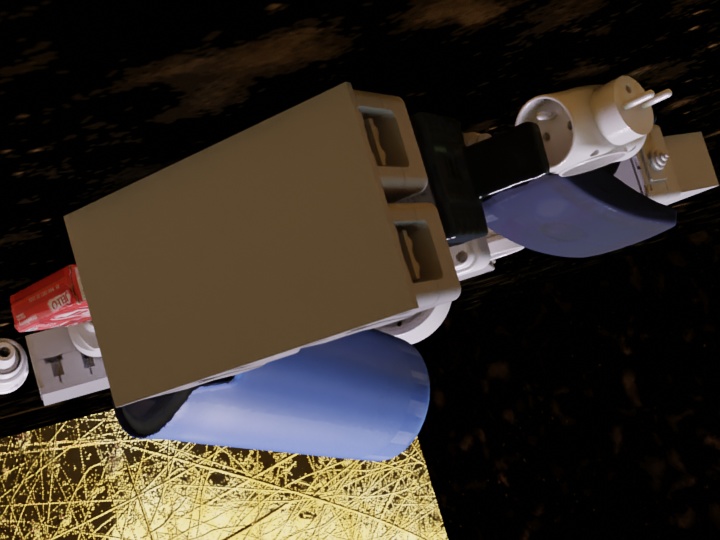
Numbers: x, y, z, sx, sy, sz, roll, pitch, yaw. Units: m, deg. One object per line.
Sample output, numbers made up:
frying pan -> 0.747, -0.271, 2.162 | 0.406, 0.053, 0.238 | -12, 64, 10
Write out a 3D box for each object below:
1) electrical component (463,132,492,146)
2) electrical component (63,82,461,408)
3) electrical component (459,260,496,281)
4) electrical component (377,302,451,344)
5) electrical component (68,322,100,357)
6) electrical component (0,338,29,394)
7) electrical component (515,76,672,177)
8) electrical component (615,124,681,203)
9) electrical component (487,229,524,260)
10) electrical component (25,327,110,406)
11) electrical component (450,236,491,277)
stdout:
electrical component -> 0.056, -0.063, 0.643 | 0.040, 0.040, 0.078 | -14, 173, -27
electrical component -> -0.052, -0.008, 0.544 | 0.186, 0.105, 0.060 | -20, 173, 30
electrical component -> 0.074, -0.014, 1.071 | 0.109, 0.056, 0.109 | -18, 174, 10
electrical component -> 0.028, 0.014, 0.984 | 0.108, 0.108, 0.060 | -17, 168, 7
electrical component -> -0.218, 0.046, 0.886 | 0.043, 0.043, 0.081 | -15, 174, -14
electrical component -> -0.313, 0.079, 0.939 | 0.048, 0.048, 0.062 | -14, 166, -26
electrical component -> 0.145, -0.089, 0.631 | 0.077, 0.044, 0.079 | -11, 172, -43
electrical component -> 0.205, -0.075, 0.844 | 0.061, 0.061, 0.096 | -11, 172, -45
electrical component -> 0.110, -0.039, 0.938 | 0.058, 0.057, 0.078 | -17, 174, 9
electrical component -> -0.257, 0.079, 0.994 | 0.089, 0.061, 0.150 | -15, 174, -18
electrical component -> 0.026, -0.022, 0.751 | 0.113, 0.078, 0.057 | -19, 174, 18
